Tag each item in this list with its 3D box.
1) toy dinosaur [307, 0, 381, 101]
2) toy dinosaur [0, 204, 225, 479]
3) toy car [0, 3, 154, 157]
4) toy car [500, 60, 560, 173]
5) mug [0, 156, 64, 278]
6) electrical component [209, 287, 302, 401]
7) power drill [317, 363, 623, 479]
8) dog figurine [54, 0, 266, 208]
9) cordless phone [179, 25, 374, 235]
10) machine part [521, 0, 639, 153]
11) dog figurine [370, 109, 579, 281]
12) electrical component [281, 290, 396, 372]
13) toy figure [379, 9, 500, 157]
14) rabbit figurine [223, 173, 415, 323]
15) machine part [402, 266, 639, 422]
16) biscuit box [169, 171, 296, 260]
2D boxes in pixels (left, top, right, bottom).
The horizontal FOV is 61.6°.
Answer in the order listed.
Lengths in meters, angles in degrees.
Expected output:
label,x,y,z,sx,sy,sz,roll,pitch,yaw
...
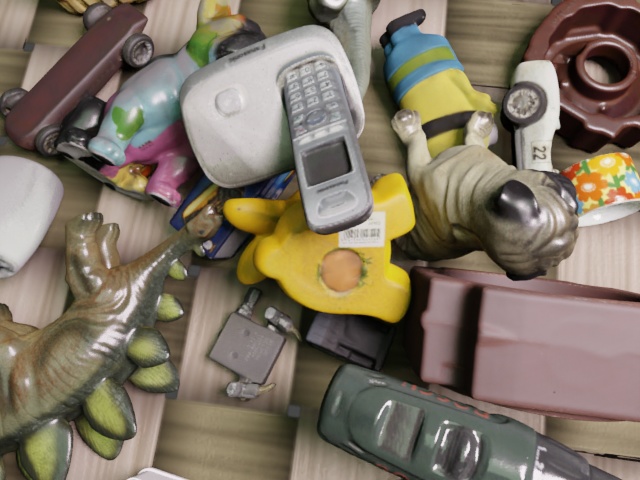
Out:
label,x,y,z,sx,sy,sz,roll,pitch,yaw
toy dinosaur,0.038,-0.323,0.592,0.131,0.192,0.404,13,92,-7
toy dinosaur,-0.265,0.132,0.499,0.471,0.105,0.198,-38,81,3
toy car,-0.270,-0.181,0.606,0.089,0.053,0.202,38,83,21
toy car,0.210,-0.072,0.531,0.056,0.073,0.201,-3,90,17
mug,-0.321,-0.014,0.538,0.110,0.080,0.107,-27,46,28
electrical component,-0.065,0.105,0.528,0.078,0.045,0.102,31,78,8
power drill,0.114,0.168,0.425,0.232,0.207,0.086,19,83,9
dog figurine,-0.146,-0.148,0.543,0.192,0.108,0.219,15,68,45
cordless phone,-0.032,-0.067,0.416,0.147,0.088,0.184,-18,54,11
machine part,0.307,-0.183,0.588,0.179,0.056,0.179,-1,75,3
dog figurine,0.124,-0.008,0.458,0.121,0.172,0.191,-10,40,-6
electrical component,0.010,0.083,0.516,0.119,0.075,0.048,23,76,3
toy figure,0.118,-0.152,0.574,0.089,0.082,0.180,-29,81,6
rabbit figurine,-0.001,-0.001,0.492,0.162,0.173,0.121,-10,112,1
machine part,0.174,0.076,0.444,0.202,0.201,0.087,8,92,3
biscuit box,-0.063,-0.077,0.539,0.063,0.059,0.202,38,97,10
